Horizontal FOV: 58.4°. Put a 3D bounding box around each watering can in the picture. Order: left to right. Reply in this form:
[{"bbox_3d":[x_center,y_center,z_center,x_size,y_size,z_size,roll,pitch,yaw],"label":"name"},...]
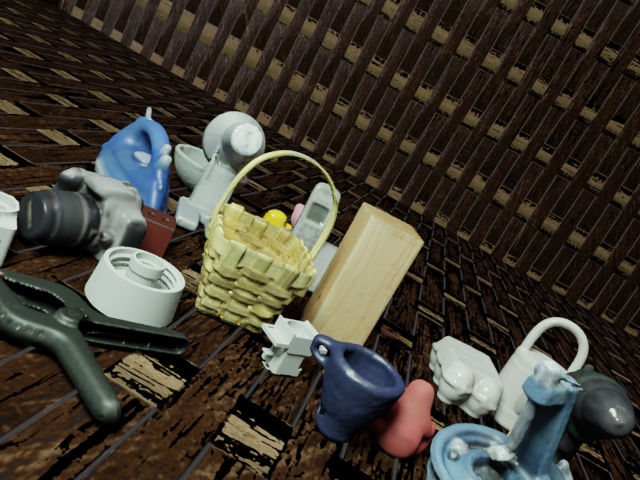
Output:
[{"bbox_3d":[0.355,0.216,0.918,0.101,0.194,0.173,27,14,-8],"label":"watering can"}]

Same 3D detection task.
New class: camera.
[{"bbox_3d":[-0.308,-0.041,0.728,0.142,0.101,0.137,37,16,29],"label":"camera"}]

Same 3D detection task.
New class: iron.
[{"bbox_3d":[-0.295,-0.132,0.984,0.119,0.141,0.257,18,18,-38],"label":"iron"}]

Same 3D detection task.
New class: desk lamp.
[{"bbox_3d":[-0.173,-0.128,1.056,0.118,0.213,0.203,24,15,-19],"label":"desk lamp"}]

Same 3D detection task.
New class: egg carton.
[{"bbox_3d":[0.233,0.220,0.927,0.107,0.069,0.150,28,14,-6],"label":"egg carton"}]

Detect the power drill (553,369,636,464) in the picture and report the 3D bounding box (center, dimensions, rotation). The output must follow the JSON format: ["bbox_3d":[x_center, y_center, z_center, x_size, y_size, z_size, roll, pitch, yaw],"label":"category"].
[{"bbox_3d":[0.281,0.241,0.664,0.075,0.208,0.230,33,15,15],"label":"power drill"}]

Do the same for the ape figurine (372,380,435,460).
[{"bbox_3d":[0.107,0.207,0.681,0.077,0.092,0.076,32,14,12],"label":"ape figurine"}]

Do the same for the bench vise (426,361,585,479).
[{"bbox_3d":[0.194,0.211,0.575,0.121,0.219,0.208,38,17,33],"label":"bench vise"}]

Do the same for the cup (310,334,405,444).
[{"bbox_3d":[0.024,0.170,0.645,0.117,0.095,0.092,33,15,17],"label":"cup"}]

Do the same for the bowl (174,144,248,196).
[{"bbox_3d":[-0.244,-0.135,1.230,0.167,0.074,0.167,27,14,-7],"label":"bowl"}]

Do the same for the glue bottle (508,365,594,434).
[{"bbox_3d":[0.336,0.247,0.818,0.078,0.173,0.037,23,15,-23],"label":"glue bottle"}]

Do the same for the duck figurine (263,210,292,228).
[{"bbox_3d":[-0.099,-0.018,1.079,0.105,0.086,0.077,16,19,-42],"label":"duck figurine"}]

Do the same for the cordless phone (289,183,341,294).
[{"bbox_3d":[0.009,0.004,1.009,0.148,0.185,0.094,24,15,-17],"label":"cordless phone"}]

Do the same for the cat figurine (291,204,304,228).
[{"bbox_3d":[-0.030,-0.022,1.161,0.067,0.117,0.127,24,15,-18],"label":"cat figurine"}]
